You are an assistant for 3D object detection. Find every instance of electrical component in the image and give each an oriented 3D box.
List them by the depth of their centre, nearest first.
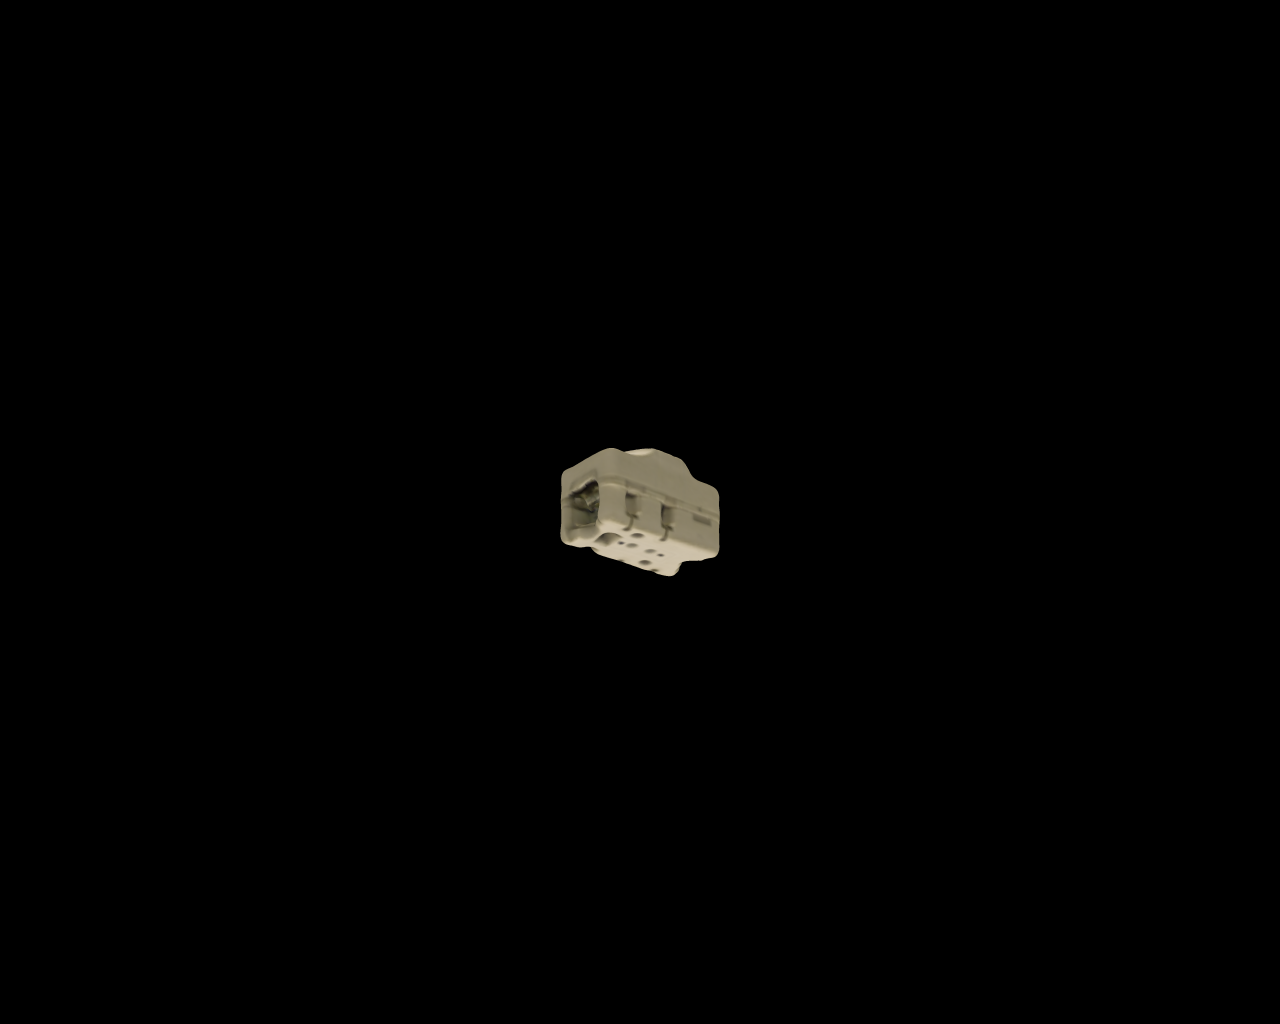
[{"bbox_3d":[0.001,-0.003,0.650,0.089,0.056,0.050,20,-32,-36],"label":"electrical component"}]
